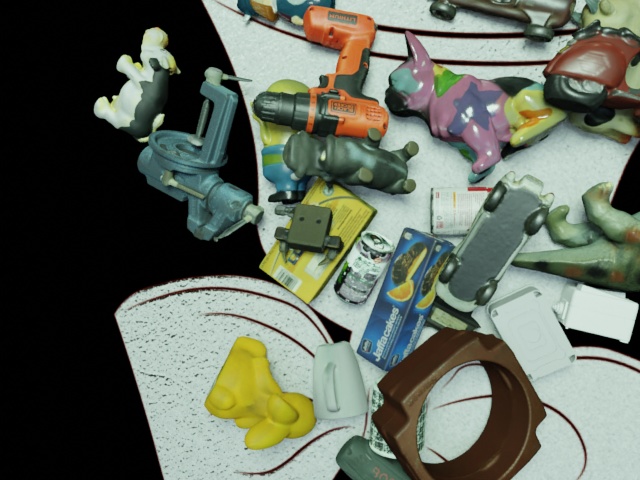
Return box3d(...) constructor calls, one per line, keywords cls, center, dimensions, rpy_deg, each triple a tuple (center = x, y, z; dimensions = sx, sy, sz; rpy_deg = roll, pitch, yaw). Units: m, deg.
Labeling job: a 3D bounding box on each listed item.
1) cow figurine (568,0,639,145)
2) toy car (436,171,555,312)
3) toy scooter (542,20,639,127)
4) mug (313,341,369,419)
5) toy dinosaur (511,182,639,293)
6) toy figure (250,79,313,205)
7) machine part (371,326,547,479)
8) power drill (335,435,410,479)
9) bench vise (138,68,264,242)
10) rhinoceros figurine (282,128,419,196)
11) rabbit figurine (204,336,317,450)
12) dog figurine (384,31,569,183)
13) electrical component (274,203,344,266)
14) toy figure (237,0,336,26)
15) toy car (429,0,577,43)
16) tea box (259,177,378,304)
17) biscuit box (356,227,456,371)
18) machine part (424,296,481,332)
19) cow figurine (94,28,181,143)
box3d(cls="cow figurine", center=(0.383, -0.236, 0.703), dimensions=(0.127, 0.085, 0.194), rpy_deg=(16, 97, 4))
box3d(cls="toy car", center=(0.223, 0.006, 0.702), dimensions=(0.074, 0.056, 0.201), rpy_deg=(32, 113, 10))
box3d(cls="toy scooter", center=(0.361, -0.205, 0.629), dimensions=(0.184, 0.075, 0.135), rpy_deg=(17, 98, -1))
box3d(cls="mug", center=(0.021, 0.206, 0.796), dimensions=(0.081, 0.109, 0.107), rpy_deg=(-12, 78, 17))
box3d(cls="toy dinosaur", center=(0.432, -0.006, 0.683), dimensions=(0.405, 0.131, 0.192), rpy_deg=(-34, 76, 21))
box3d(cls="toy figure", center=(-0.045, -0.145, 0.798), dimensions=(0.089, 0.082, 0.180), rpy_deg=(-5, 90, 11))
box3d(cls="machine part", center=(0.186, 0.235, 0.722), dimensions=(0.201, 0.087, 0.200), rpy_deg=(-36, 103, -12))
box3d(cls="power drill", center=(0.088, 0.426, 0.805), dimensions=(0.232, 0.086, 0.207), rpy_deg=(42, 104, 8))
box3d(cls="bench vise", center=(-0.166, -0.126, 0.796), dimensions=(0.224, 0.129, 0.240), rpy_deg=(33, 117, 25))
box3d(cls="rhinoceros figurine", center=(0.044, -0.105, 0.721), dimensions=(0.190, 0.112, 0.073), rpy_deg=(7, 88, -29))
box3d(cls="rabbit figurine", center=(-0.077, 0.239, 0.806), dimensions=(0.173, 0.162, 0.122), rpy_deg=(32, 87, -9))
box3d(cls="dog figurine", center=(0.199, -0.199, 0.732), dimensions=(0.191, 0.108, 0.219), rpy_deg=(-35, 83, 13))
box3d(cls="electrical component", center=(-0.017, -0.007, 0.751), dimensions=(0.102, 0.045, 0.078), rpy_deg=(3, 65, 10))
box3d(cls="toy figure", center=(-0.054, -0.356, 0.801), dimensions=(0.155, 0.057, 0.064), rpy_deg=(9, 51, 11))
box3d(cls="toy car", center=(0.242, -0.333, 0.730), dimensions=(0.202, 0.053, 0.089), rpy_deg=(23, 101, 18))
box3d(cls="tea box", center=(-0.002, -0.002, 0.803), dimensions=(0.098, 0.068, 0.169), rpy_deg=(38, 99, 8))
box3d(cls="biscuit box", center=(0.123, 0.087, 0.775), dimensions=(0.063, 0.059, 0.202), rpy_deg=(26, 100, 43))
box3d(cls="machine part", center=(0.208, 0.078, 0.780), dimensions=(0.084, 0.039, 0.138), rpy_deg=(26, 100, 18))
box3d(cls="cow figurine", center=(-0.271, -0.242, 0.846), dimensions=(0.098, 0.068, 0.167), rpy_deg=(36, 103, 2))
